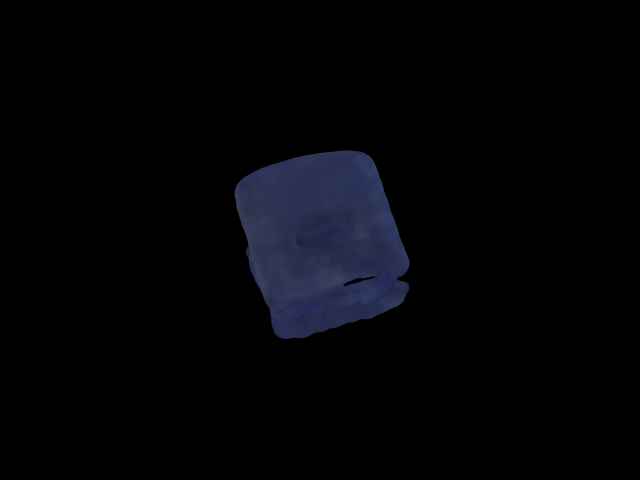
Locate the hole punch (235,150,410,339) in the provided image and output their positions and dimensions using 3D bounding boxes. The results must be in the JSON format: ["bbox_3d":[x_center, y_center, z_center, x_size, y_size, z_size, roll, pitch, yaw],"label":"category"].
[{"bbox_3d":[0.004,0.001,0.400,0.109,0.091,0.101,-16,50,-13],"label":"hole punch"}]
